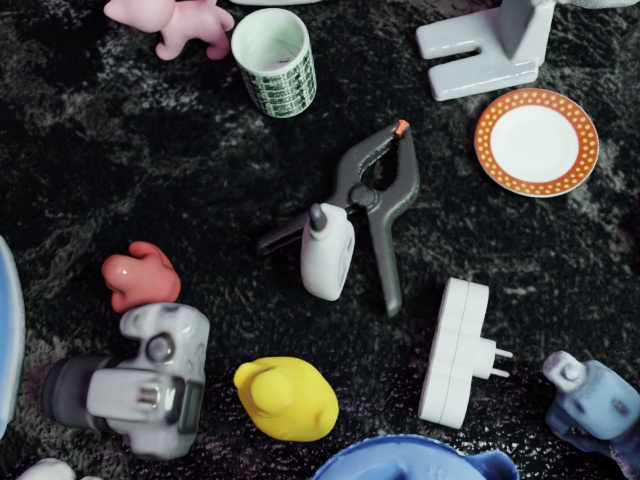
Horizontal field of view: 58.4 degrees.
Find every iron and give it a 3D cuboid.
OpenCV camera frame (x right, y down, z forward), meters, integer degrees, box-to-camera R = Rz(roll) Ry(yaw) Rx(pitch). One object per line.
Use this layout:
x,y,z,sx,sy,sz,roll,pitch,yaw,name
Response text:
-0.375,0.095,0.548,0.118,0.141,0.258,-2,72,5,iron

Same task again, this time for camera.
-0.186,0.129,0.542,0.136,0.101,0.143,3,72,6,camera

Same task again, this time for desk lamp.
0.211,-0.251,0.572,0.203,0.214,0.118,-14,71,1,desk lamp

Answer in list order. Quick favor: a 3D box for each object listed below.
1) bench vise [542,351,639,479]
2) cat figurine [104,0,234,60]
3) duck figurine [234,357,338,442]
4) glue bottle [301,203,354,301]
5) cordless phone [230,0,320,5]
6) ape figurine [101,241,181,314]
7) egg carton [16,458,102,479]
0.268,0.165,0.428,0.207,0.220,0.121,18,74,11,bench vise
-0.174,-0.268,0.662,0.127,0.118,0.067,-2,72,5,cat figurine
-0.034,0.145,0.531,0.104,0.086,0.077,26,76,13,duck figurine
0.005,0.002,0.529,0.037,0.173,0.078,15,74,10,glue bottle
-0.059,-0.359,0.646,0.147,0.185,0.094,-1,72,5,cordless phone
-0.187,0.037,0.577,0.076,0.092,0.078,30,77,14,ape figurine
-0.249,0.281,0.514,0.107,0.069,0.150,17,74,10,egg carton
